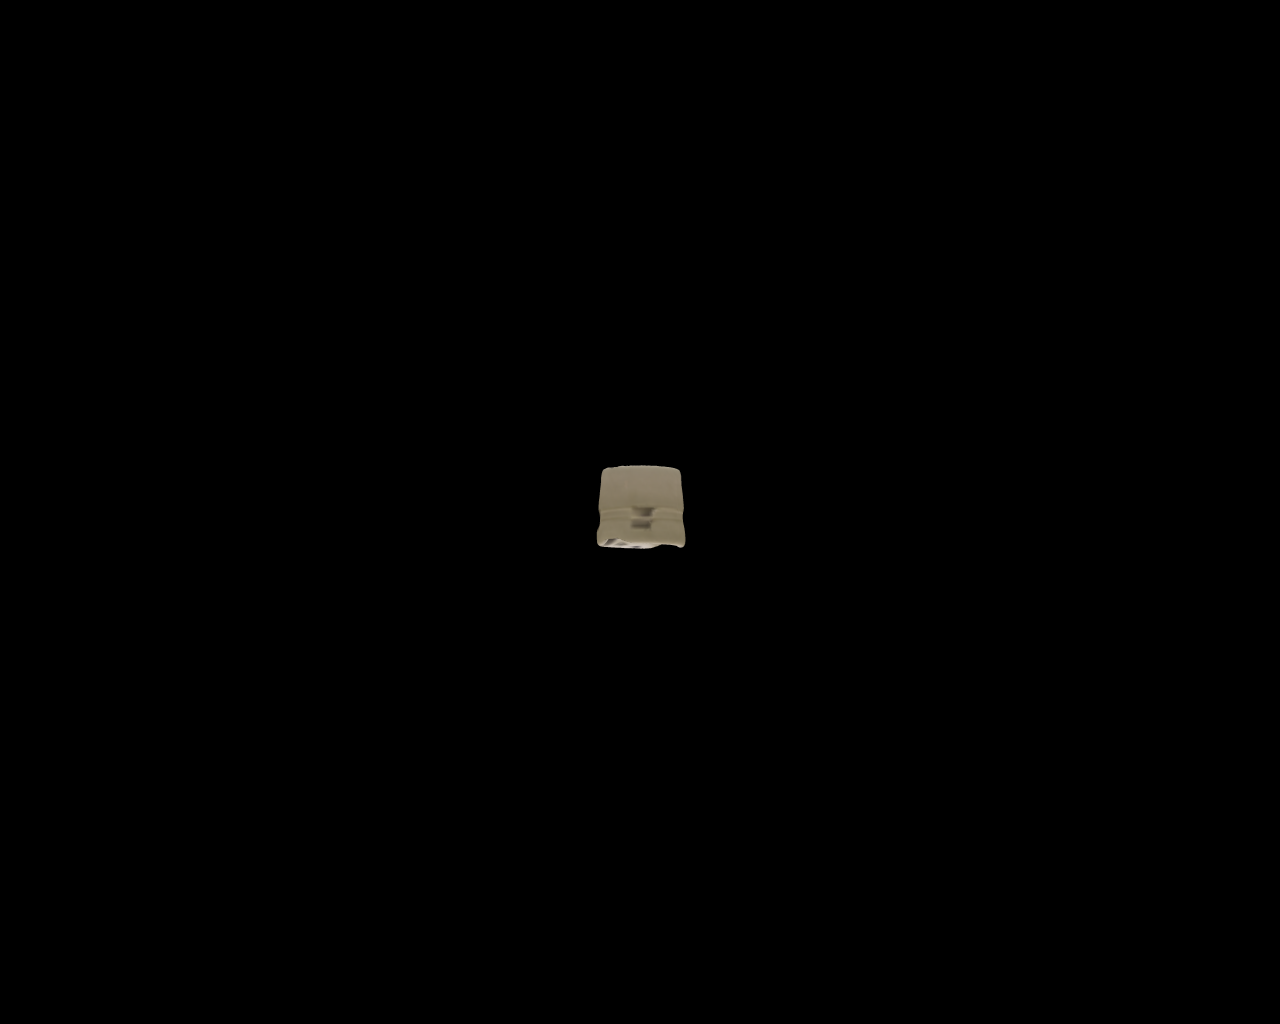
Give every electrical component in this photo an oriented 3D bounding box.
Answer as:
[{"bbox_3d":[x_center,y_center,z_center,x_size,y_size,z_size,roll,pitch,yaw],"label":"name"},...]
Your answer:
[{"bbox_3d":[0.001,-0.003,0.650,0.055,0.047,0.055,0,-5,0],"label":"electrical component"}]
